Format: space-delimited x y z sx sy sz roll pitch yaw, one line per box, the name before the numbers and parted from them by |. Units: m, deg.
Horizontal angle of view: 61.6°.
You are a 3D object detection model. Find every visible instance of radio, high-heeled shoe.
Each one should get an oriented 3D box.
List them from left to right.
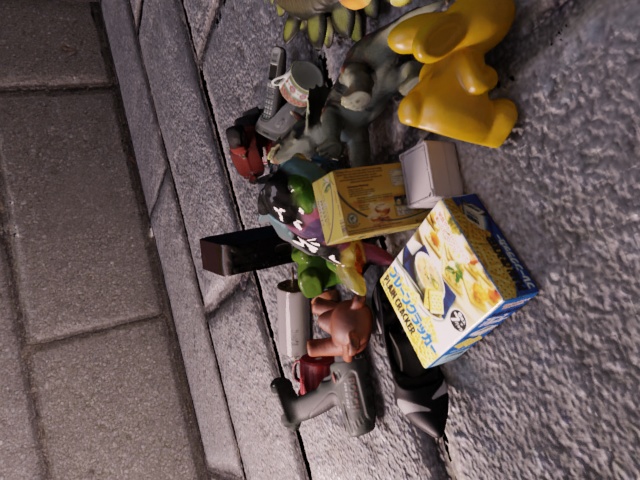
radio | -0.131 0.017 1.163 0.131 0.229 0.073 13 112 56
high-heeled shoe | 0.139 0.166 0.827 0.249 0.086 0.145 -116 12 -57

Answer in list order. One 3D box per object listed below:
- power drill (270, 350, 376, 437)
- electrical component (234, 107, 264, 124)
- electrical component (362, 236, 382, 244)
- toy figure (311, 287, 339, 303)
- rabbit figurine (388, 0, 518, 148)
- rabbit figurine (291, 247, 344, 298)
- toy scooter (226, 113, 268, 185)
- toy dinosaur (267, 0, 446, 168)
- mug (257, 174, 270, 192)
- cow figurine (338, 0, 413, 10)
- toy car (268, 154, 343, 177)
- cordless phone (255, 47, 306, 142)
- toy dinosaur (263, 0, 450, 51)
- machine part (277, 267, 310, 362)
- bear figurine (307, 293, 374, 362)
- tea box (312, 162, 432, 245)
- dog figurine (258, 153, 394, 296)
power drill | 0.007 0.283 1.074 0.207 0.086 0.232 -22 78 17
electrical component | -0.154 -0.286 1.274 0.063 0.094 0.021 43 -156 -70
electrical component | 0.068 -0.053 0.938 0.115 0.058 0.134 65 150 23
toy figure | 0.004 0.105 1.120 0.154 0.058 0.064 64 154 20
rabbit figurine | 0.159 -0.212 0.634 0.173 0.162 0.122 -68 25 20
rabbit figurine | -0.002 -0.003 1.033 0.159 0.121 0.170 -110 4 -66
toy scooter | -0.155 -0.199 1.186 0.184 0.075 0.135 -75 -30 -65
toy dinosaur | 0.064 -0.232 0.823 0.404 0.131 0.192 -48 39 43
mug | -0.100 -0.094 1.225 0.110 0.081 0.107 21 127 53
cow figurine | 0.100 -0.355 0.683 0.168 0.068 0.098 -4 82 23
toy car | -0.022 -0.154 1.031 0.162 0.109 0.102 12 93 52
cordless phone | -0.067 -0.292 1.090 0.147 0.089 0.184 36 126 54
toy dinosaur | 0.020 -0.412 0.861 0.472 0.105 0.198 20 122 53
machine part | -0.061 0.181 1.249 0.079 0.079 0.243 30 124 56
bear figurine | 0.032 0.151 0.942 0.195 0.132 0.120 52 -136 -73
tea box | 0.084 -0.056 0.782 0.068 0.169 0.098 -23 77 62
dog figurine | 0.015 -0.015 0.847 0.219 0.108 0.191 40 163 7
